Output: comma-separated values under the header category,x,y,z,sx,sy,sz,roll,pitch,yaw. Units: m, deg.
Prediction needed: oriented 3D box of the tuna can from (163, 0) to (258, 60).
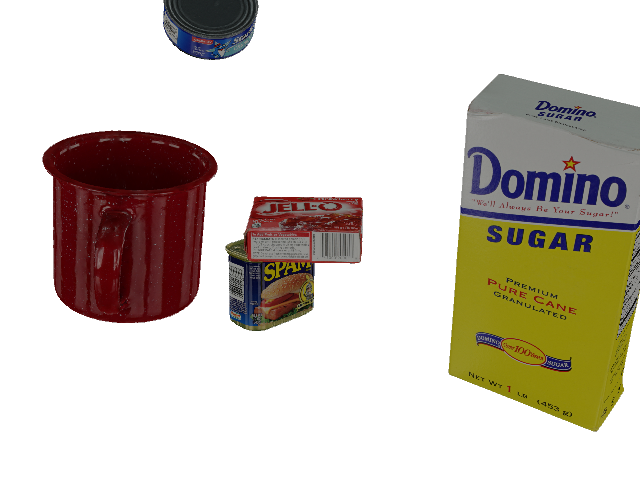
category,x,y,z,sx,sy,sz,roll,pitch,yaw
tuna can,-0.101,-0.207,0.977,0.086,0.086,0.034,0,-32,-11

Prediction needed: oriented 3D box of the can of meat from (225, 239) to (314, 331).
category,x,y,z,sx,sy,sz,roll,pitch,yaw
can of meat,-0.051,0.041,1.135,0.058,0.084,0.101,19,26,41

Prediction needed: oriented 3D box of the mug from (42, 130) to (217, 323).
category,x,y,z,sx,sy,sz,roll,pitch,yaw
mug,-0.105,-0.002,0.580,0.093,0.081,0.117,4,25,-5

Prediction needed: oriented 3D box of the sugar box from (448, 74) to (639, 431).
category,x,y,z,sx,sy,sz,roll,pitch,yaw
sugar box,0.119,0.009,0.554,0.093,0.176,0.048,19,42,27

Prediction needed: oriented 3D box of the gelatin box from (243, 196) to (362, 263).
category,x,y,z,sx,sy,sz,roll,pitch,yaw
gelatin box,-0.012,-0.010,0.831,0.089,0.030,0.073,1,22,3
